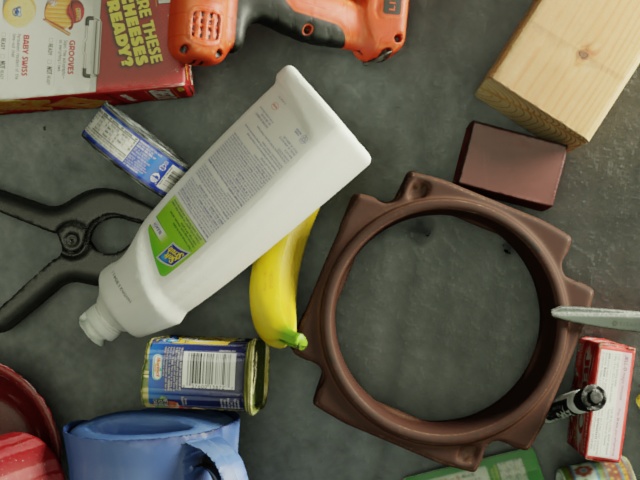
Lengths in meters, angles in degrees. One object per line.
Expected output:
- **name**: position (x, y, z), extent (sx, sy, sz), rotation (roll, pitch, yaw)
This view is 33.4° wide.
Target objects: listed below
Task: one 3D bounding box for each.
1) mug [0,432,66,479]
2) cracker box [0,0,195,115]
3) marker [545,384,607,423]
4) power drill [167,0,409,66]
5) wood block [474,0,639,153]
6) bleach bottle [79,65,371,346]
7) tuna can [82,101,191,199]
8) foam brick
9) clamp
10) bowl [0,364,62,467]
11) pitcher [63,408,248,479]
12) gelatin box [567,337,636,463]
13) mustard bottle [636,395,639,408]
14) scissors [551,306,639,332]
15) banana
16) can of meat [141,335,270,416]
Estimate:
- **mug**: position (-0.237, 0.198, 0.767), extent (0.093, 0.081, 0.117), rotation (-2, 93, 26)
- **cracker box**: position (-0.215, -0.188, 0.851), extent (0.213, 0.072, 0.164), rotation (-5, 89, 1)
- **marker**: position (0.188, 0.124, 0.802), extent (0.020, 0.121, 0.020), rotation (1, 76, -4)
- **power drill**: position (-0.024, -0.216, 0.822), extent (0.187, 0.057, 0.184), rotation (5, 89, -19)
- **wood block**: position (0.217, -0.182, 0.827), extent (0.091, 0.090, 0.206), rotation (33, 89, 2)
- **bleach bottle**: position (-0.085, -0.015, 0.815), extent (0.251, 0.068, 0.103), rotation (-41, 49, 5)
- **tuna can**: position (-0.144, -0.070, 0.837), extent (0.086, 0.086, 0.034), rotation (38, 91, 2)
- **foam brick**: position (0.149, -0.058, 0.843), extent (0.078, 0.053, 0.051), rotation (15, 89, 2)
- **clamp**: position (-0.201, 0.012, 0.860), extent (0.171, 0.039, 0.120), rotation (-2, 92, 1)
- **bowl**: position (-0.278, 0.170, 0.849), extent (0.162, 0.055, 0.162), rotation (0, 88, 2)
- **pitcher**: position (-0.114, 0.250, 0.800), extent (0.145, 0.149, 0.243), rotation (-3, 91, 2)
- **gelatin box**: position (0.215, 0.122, 0.825), extent (0.030, 0.073, 0.089), rotation (7, 89, 3)
- **mustard bottle**: position (0.314, 0.193, 0.828), extent (0.096, 0.058, 0.191), rotation (-40, 87, 0)
- **scissors**: position (0.276, 0.048, 0.795), extent (0.201, 0.016, 0.096), rotation (22, 100, -16)
- **banana**: position (-0.021, 0.009, 0.827), extent (0.070, 0.037, 0.197), rotation (-17, 49, 32)
- **can of meat**: position (-0.086, 0.101, 0.823), extent (0.084, 0.102, 0.057), rotation (2, 87, 4)
